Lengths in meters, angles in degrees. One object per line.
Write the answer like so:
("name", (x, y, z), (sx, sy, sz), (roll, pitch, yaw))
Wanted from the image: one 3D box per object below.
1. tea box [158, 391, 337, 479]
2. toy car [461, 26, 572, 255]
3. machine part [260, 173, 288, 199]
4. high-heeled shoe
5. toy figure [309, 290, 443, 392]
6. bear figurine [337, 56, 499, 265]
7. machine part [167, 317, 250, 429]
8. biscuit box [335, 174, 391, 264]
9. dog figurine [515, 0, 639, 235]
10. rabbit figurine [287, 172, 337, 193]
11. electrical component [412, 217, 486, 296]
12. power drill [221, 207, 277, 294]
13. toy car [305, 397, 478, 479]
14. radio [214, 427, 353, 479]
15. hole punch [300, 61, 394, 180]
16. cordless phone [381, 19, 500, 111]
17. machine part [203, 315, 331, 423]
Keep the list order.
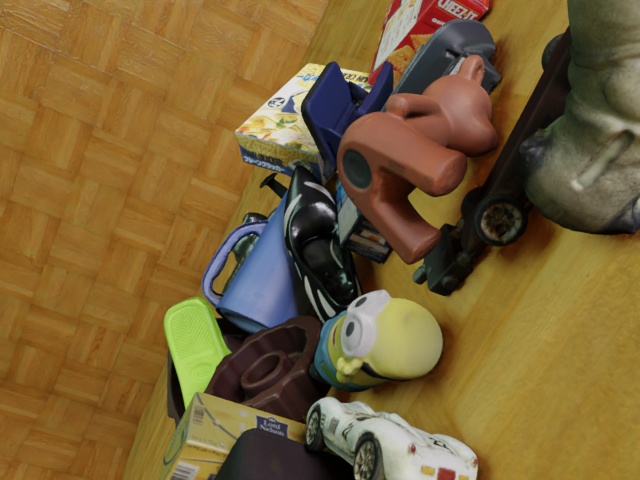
("tea box", (-0.068, 0.232, 0.549), (0.098, 0.169, 0.068), (-59, 18, 23))
("toy car", (0.167, -0.076, 0.408), (0.089, 0.053, 0.202), (-62, -3, -79))
("machine part", (-0.047, -0.067, 0.965), (0.039, 0.139, 0.084), (-48, -5, -10))
("high-heeled shoe", (-0.001, -0.002, 0.692), (0.145, 0.086, 0.248), (87, 165, -76))
("toy figure", (0.047, 0.102, 0.516), (0.180, 0.089, 0.082), (122, 151, -61))
("bear figurine", (0.114, -0.086, 0.505), (0.132, 0.196, 0.120), (44, 143, 29))
("machine part", (-0.183, 0.239, 0.935), (0.201, 0.087, 0.201), (-18, 70, 46))
("biscuit box", (0.061, -0.054, 0.727), (0.059, 0.063, 0.203), (-60, 16, 28))
("dog figurine", (0.154, -0.104, 0.285), (0.190, 0.172, 0.121), (-52, 9, 25))
("rabbit figurine", (0.001, -0.148, 0.959), (0.122, 0.162, 0.173), (-14, 72, 57))
("electrical component", (0.118, 0.020, 0.500), (0.094, 0.021, 0.063), (-55, 20, 37))
("power drill", (-0.115, 0.013, 1.019), (0.232, 0.086, 0.207), (-62, 21, 13))
("toy car", (0.046, 0.164, 0.435), (0.202, 0.073, 0.056), (160, 128, -70))
("radio", (-0.058, 0.292, 0.497), (0.229, 0.131, 0.073), (-61, 17, 20))
("hole punch", (0.049, -0.159, 0.694), (0.092, 0.115, 0.142), (4, 53, 28))
("cordless phone", (0.142, -0.212, 0.648), (0.146, 0.089, 0.184), (-55, 15, 41))
("machine part", (-0.060, 0.167, 0.652), (0.179, 0.056, 0.179), (-29, 19, 11))
